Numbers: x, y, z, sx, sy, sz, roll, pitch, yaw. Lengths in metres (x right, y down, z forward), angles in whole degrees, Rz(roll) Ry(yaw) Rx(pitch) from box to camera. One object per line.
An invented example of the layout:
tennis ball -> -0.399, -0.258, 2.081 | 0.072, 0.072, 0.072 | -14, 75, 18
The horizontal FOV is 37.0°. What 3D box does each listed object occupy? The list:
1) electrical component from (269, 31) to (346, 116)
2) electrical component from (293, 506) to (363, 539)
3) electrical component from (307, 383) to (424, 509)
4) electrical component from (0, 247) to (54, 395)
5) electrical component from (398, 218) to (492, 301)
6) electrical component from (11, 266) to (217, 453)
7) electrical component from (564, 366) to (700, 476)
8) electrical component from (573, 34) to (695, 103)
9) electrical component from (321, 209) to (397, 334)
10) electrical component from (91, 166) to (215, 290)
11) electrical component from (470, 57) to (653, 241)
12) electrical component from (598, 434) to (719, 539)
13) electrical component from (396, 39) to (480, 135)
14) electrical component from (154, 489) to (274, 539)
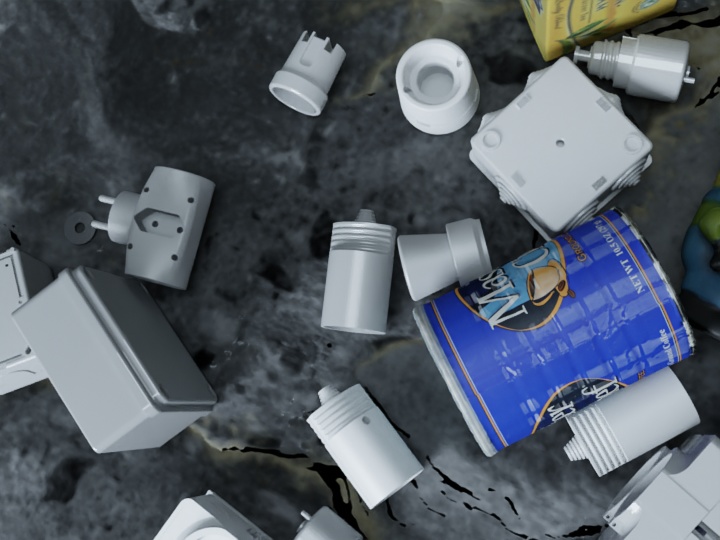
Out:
electrical component -> -0.035, -0.136, 0.745 | 0.040, 0.040, 0.046 | 25, 80, 12
electrical component -> -0.011, 0.187, 0.692 | 0.078, 0.040, 0.040 | 38, 89, 12
electrical component -> 0.000, 0.110, 0.700 | 0.043, 0.043, 0.081 | -38, 77, 2
electrical component -> -0.245, 0.031, 0.747 | 0.062, 0.061, 0.096 | -21, 72, 6
electrical component -> 0.057, -0.007, 0.708 | 0.055, 0.045, 0.045 | -14, 80, 7
electrical component -> -0.157, 0.059, 0.701 | 0.056, 0.109, 0.108 | -37, 78, 5
electrical component -> 0.166, 0.096, 0.675 | 0.081, 0.043, 0.043 | -29, 78, 4
electrical component -> 0.180, -0.135, 0.708 | 0.078, 0.040, 0.040 | 12, 84, 11
electrical component -> 0.000, 0.000, 0.717 | 0.043, 0.043, 0.081 | 5, 83, 10
electrical component -> -0.148, -0.033, 0.746 | 0.079, 0.043, 0.077 | 14, 84, 12
electrical component -> 0.131, -0.078, 0.703 | 0.100, 0.048, 0.099 | -42, 79, 3
electrical component -> 0.157, 0.180, 0.632 | 0.060, 0.105, 0.186 | 42, 90, 13
electrical component -> 0.052, -0.124, 0.724 | 0.055, 0.047, 0.055 | -1, 82, 9
electrical component -> -0.064, 0.241, 0.683 | 0.186, 0.060, 0.105 | 35, 89, 12
